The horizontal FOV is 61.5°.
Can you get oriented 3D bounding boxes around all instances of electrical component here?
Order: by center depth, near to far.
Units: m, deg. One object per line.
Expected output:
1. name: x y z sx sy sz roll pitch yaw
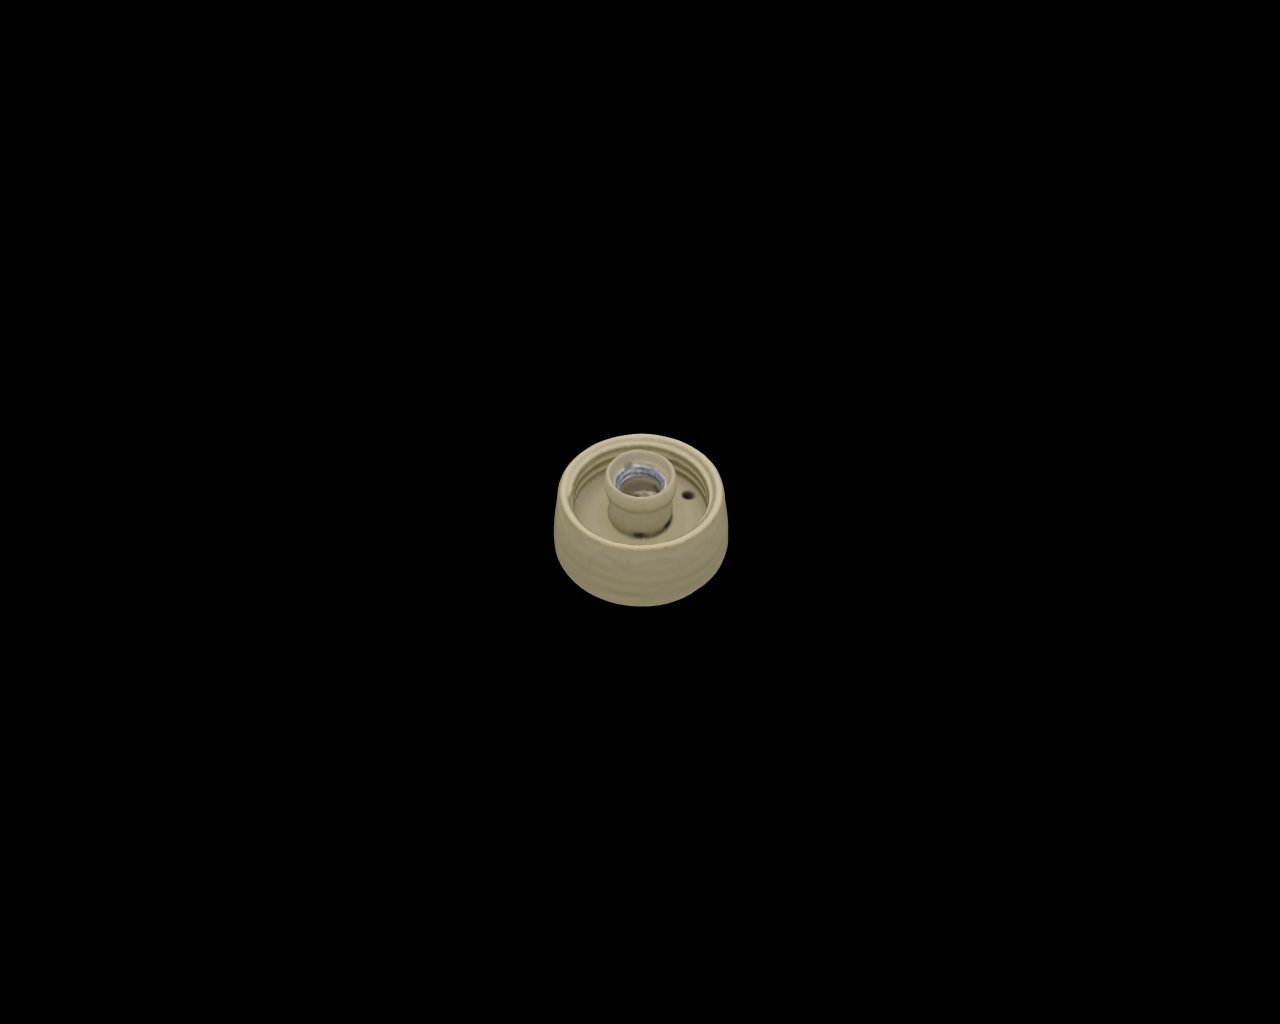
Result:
1. electrical component: 0.001 -0.003 0.650 0.108 0.108 0.060 0 -43 0
